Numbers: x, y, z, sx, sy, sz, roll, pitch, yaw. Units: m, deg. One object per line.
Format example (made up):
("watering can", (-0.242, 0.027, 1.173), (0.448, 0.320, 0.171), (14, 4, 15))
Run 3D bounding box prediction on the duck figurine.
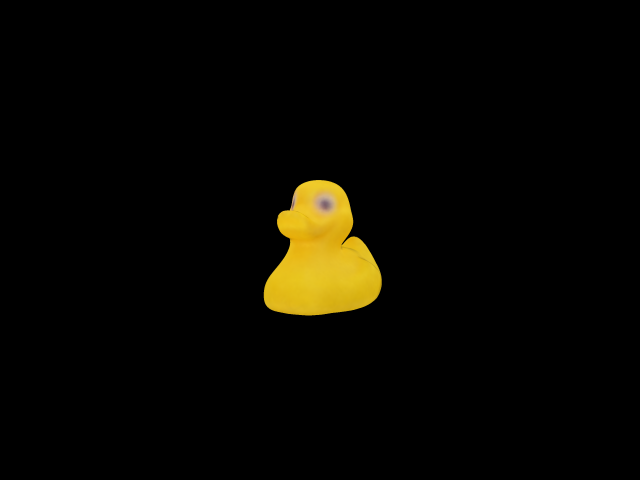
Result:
("duck figurine", (0.004, 0.001, 0.400), (0.077, 0.086, 0.105), (3, 5, 32))
